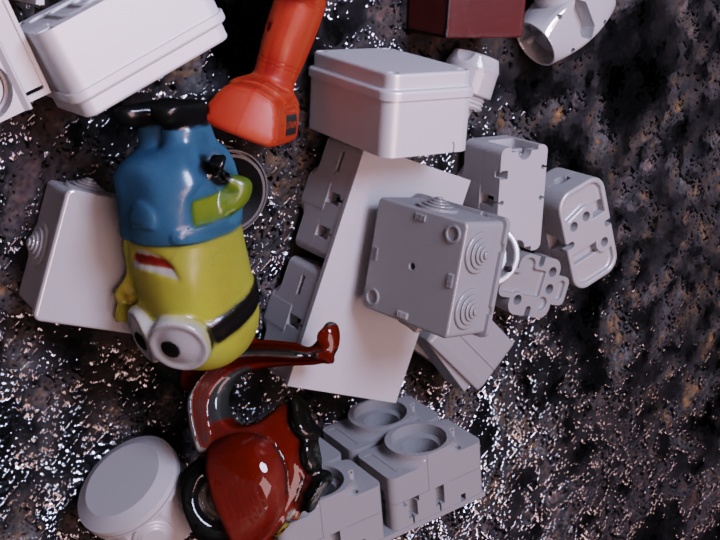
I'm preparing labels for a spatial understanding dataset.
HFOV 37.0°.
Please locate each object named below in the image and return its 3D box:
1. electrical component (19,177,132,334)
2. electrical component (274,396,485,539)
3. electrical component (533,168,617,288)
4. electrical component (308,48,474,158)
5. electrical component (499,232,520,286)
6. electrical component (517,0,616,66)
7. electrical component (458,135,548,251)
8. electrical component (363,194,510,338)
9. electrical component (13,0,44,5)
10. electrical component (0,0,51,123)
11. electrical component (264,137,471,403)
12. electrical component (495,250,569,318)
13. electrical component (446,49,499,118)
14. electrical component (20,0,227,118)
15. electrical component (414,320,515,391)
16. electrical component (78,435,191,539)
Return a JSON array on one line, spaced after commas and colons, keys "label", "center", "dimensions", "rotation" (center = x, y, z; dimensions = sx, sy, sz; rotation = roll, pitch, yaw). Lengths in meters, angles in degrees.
[{"label": "electrical component", "center": [-0.174, -0.009, 0.725], "dimensions": [0.100, 0.048, 0.099], "rotation": [12, 99, -36]}, {"label": "electrical component", "center": [-0.007, 0.166, 0.861], "dimensions": [0.186, 0.105, 0.060], "rotation": [-17, 115, -29]}, {"label": "electrical component", "center": [0.182, -0.039, 0.950], "dimensions": [0.054, 0.059, 0.095], "rotation": [-30, 120, -23]}, {"label": "electrical component", "center": [0.020, -0.124, 0.779], "dimensions": [0.078, 0.113, 0.057], "rotation": [-9, 113, -32]}, {"label": "electrical component", "center": [0.096, -0.010, 0.844], "dimensions": [0.055, 0.047, 0.055], "rotation": [0, 85, -4]}, {"label": "electrical component", "center": [0.164, -0.223, 0.887], "dimensions": [0.077, 0.043, 0.079], "rotation": [-42, 124, -16]}, {"label": "electrical component", "center": [0.117, -0.064, 0.900], "dimensions": [0.050, 0.056, 0.089], "rotation": [-10, 111, -32]}, {"label": "electrical component", "center": [0.052, -0.004, 0.773], "dimensions": [0.048, 0.100, 0.099], "rotation": [-4, 108, -47]}, {"label": "electrical component", "center": [-0.188, -0.203, 0.655], "dimensions": [0.064, 0.042, 0.081], "rotation": [-3, 107, -35]}, {"label": "electrical component", "center": [-0.245, -0.143, 0.623], "dimensions": [0.079, 0.063, 0.121], "rotation": [-32, 121, -22]}, {"label": "electrical component", "center": [0.000, 0.000, 0.839], "dimensions": [0.105, 0.060, 0.186], "rotation": [14, 97, -36]}, {"label": "electrical component", "center": [0.133, 0.007, 0.933], "dimensions": [0.078, 0.057, 0.058], "rotation": [9, 100, -36]}, {"label": "electrical component", "center": [0.084, -0.143, 0.860], "dimensions": [0.043, 0.043, 0.062], "rotation": [11, 100, -36]}, {"label": "electrical component", "center": [-0.150, -0.149, 0.677], "dimensions": [0.113, 0.078, 0.057], "rotation": [-35, 119, -20]}, {"label": "electrical component", "center": [0.071, 0.051, 0.903], "dimensions": [0.061, 0.062, 0.096], "rotation": [-52, 126, -9]}, {"label": "electrical component", "center": [-0.158, 0.164, 0.775], "dimensions": [0.080, 0.080, 0.051], "rotation": [-44, 130, -15]}]
